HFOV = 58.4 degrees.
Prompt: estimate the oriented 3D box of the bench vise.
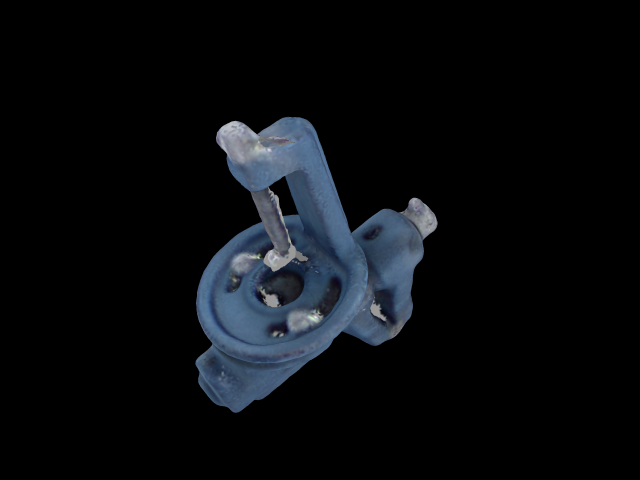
[{"bbox_3d":[-0.006,-0.003,0.405,0.121,0.220,0.208,24,45,27],"label":"bench vise"}]
